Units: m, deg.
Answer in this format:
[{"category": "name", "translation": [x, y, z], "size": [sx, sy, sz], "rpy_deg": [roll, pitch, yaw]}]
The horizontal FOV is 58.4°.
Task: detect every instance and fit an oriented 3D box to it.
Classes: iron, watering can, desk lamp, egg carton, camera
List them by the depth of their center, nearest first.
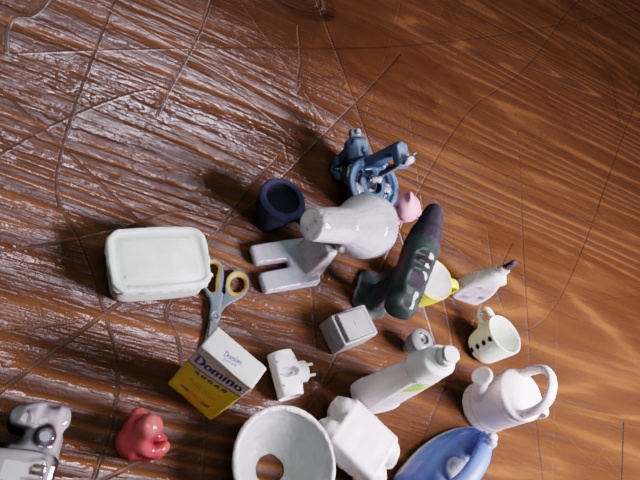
[{"category": "camera", "translation": [-0.399, 0.270, 0.716], "size": [0.137, 0.100, 0.143], "rpy_deg": [17, 56, -20]}, {"category": "egg carton", "translation": [0.061, 0.338, 0.953], "size": [0.150, 0.069, 0.107], "rpy_deg": [43, 51, 0]}, {"category": "iron", "translation": [0.236, 0.390, 0.974], "size": [0.118, 0.141, 0.259], "rpy_deg": [50, 51, 6]}, {"category": "desk lamp", "translation": [0.009, 0.004, 1.030], "size": [0.204, 0.213, 0.118], "rpy_deg": [-9, 67, -33]}, {"category": "watering can", "translation": [0.357, 0.292, 1.067], "size": [0.173, 0.193, 0.101], "rpy_deg": [8, 59, -25]}]

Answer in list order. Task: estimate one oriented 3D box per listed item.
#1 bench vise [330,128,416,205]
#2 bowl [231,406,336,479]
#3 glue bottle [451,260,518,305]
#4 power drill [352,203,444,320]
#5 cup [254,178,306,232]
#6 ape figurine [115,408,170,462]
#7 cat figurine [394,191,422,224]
[{"category": "bench vise", "translation": [0.100, -0.153, 1.170], "size": [0.122, 0.219, 0.207], "rpy_deg": [-22, 74, -36]}, {"category": "bowl", "translation": [-0.065, 0.344, 0.876], "size": [0.168, 0.074, 0.167], "rpy_deg": [14, 57, -22]}, {"category": "glue bottle", "translation": [0.353, 0.083, 1.202], "size": [0.078, 0.173, 0.037], "rpy_deg": [20, 54, -18]}, {"category": "power drill", "translation": [0.148, 0.059, 1.078], "size": [0.076, 0.208, 0.230], "rpy_deg": [28, 52, -12]}, {"category": "cup", "translation": [-0.075, -0.050, 1.091], "size": [0.118, 0.094, 0.092], "rpy_deg": [35, 51, -7]}, {"category": "ape figurine", "translation": [-0.246, 0.271, 0.806], "size": [0.076, 0.092, 0.077], "rpy_deg": [-10, 67, -33]}, {"category": "cat figurine", "translation": [0.168, -0.083, 1.232], "size": [0.067, 0.117, 0.127], "rpy_deg": [-11, 68, -33]}]
